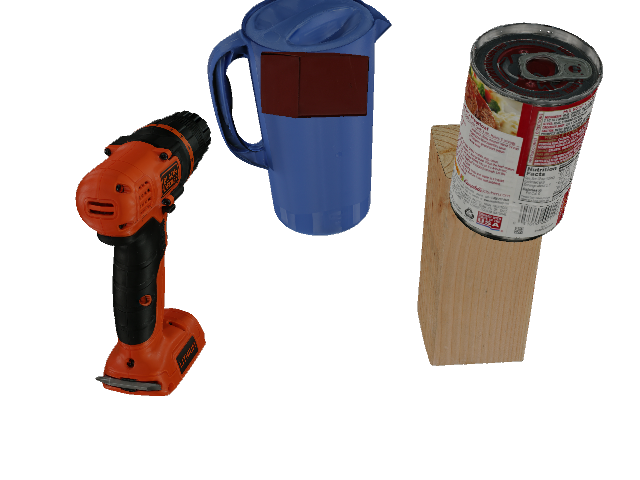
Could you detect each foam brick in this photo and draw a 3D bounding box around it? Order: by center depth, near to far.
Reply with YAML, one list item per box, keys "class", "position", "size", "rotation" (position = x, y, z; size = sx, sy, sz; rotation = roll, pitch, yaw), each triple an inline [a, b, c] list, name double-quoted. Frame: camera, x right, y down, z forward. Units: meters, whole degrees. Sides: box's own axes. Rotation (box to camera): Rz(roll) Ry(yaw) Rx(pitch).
- class: "foam brick"
  position: [-0.005, -0.130, 0.888]
  size: [0.078, 0.051, 0.053]
  rotation: [-7, 16, -39]

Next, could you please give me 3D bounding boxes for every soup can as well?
- class: "soup can"
  position: [0.109, -0.057, 0.583]
  size: [0.068, 0.068, 0.102]
  rotation: [1, -45, -1]

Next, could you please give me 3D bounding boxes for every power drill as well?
- class: "power drill"
  position: [-0.124, 0.007, 0.802]
  size: [0.057, 0.188, 0.184]
  rotation: [5, 23, 14]

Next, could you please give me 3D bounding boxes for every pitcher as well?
- class: "pitcher"
  position: [-0.015, -0.125, 1.113]
  size: [0.149, 0.243, 0.144]
  rotation: [16, 43, 23]

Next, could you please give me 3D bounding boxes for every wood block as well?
- class: "wood block"
  position: [0.142, 0.006, 0.963]
  size: [0.091, 0.206, 0.090]
  rotation: [-2, 35, -3]
